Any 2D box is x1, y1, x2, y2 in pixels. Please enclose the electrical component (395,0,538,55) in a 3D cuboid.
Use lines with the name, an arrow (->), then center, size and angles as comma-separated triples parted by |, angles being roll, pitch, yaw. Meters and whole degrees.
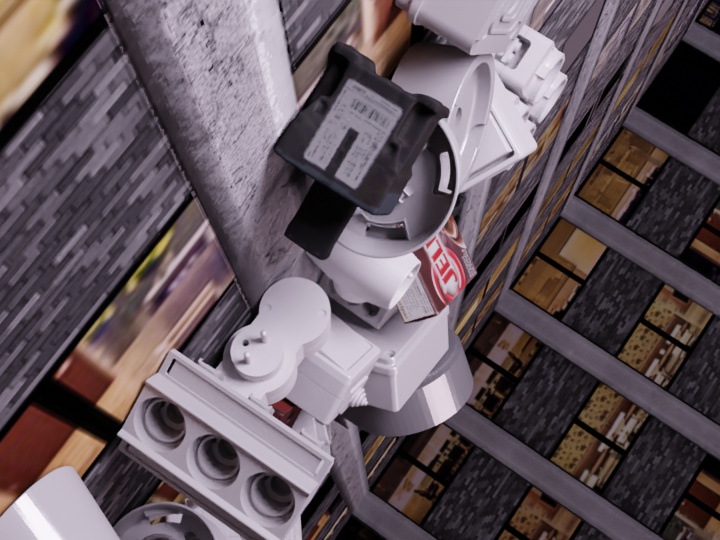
electrical component -> 0.076, -0.184, 0.679 | 0.078, 0.057, 0.113 | -60, 168, 21

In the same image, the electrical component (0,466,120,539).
electrical component -> -0.186, 0.169, 0.618 | 0.099, 0.064, 0.099 | -41, 172, -7

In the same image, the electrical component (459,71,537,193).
electrical component -> 0.082, -0.116, 0.826 | 0.062, 0.096, 0.061 | -29, -178, 26

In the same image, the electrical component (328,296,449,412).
electrical component -> 0.009, 0.063, 0.947 | 0.109, 0.109, 0.056 | -45, 138, -47

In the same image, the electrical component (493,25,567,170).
electrical component -> 0.138, -0.160, 1.007 | 0.105, 0.060, 0.186 | -57, 169, 6

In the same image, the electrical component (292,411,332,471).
electrical component -> -0.061, 0.146, 0.985 | 0.099, 0.064, 0.099 | -10, 90, -86

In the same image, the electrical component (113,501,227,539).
electrical component -> -0.146, 0.223, 0.805 | 0.099, 0.099, 0.064 | -52, 162, -20

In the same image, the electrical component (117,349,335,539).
electrical component -> -0.082, 0.112, 0.683 | 0.078, 0.121, 0.063 | -59, 172, 18

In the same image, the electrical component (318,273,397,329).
electrical component -> 0.014, 0.002, 0.924 | 0.077, 0.066, 0.047 | -40, 160, -56

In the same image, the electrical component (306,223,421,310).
electrical component -> 0.000, 0.000, 0.828 | 0.043, 0.077, 0.079 | -50, 168, -29

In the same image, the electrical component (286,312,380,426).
electrical component -> -0.030, 0.073, 0.861 | 0.062, 0.096, 0.061 | -38, 159, -59

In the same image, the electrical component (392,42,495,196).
electrical component -> 0.047, -0.106, 0.746 | 0.108, 0.060, 0.108 | 18, 90, -73

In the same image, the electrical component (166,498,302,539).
electrical component -> -0.111, 0.233, 0.974 | 0.150, 0.089, 0.061 | 47, 39, -79

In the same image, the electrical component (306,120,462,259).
electrical component -> 0.017, -0.061, 0.671 | 0.099, 0.099, 0.064 | -59, 175, 17

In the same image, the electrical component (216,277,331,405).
electrical component -> -0.072, 0.063, 0.766 | 0.138, 0.052, 0.073 | -53, 169, -17
